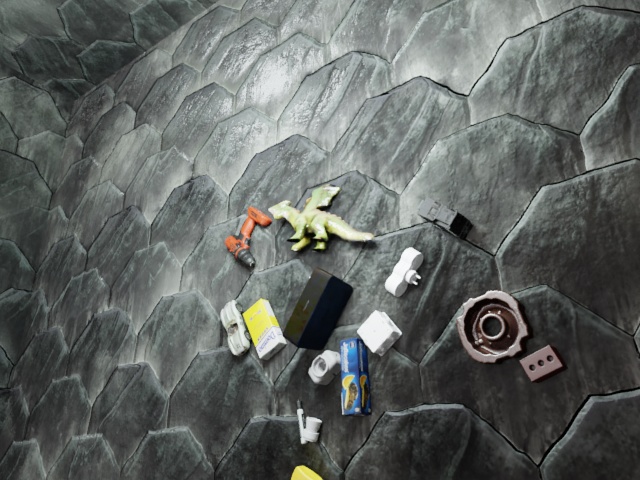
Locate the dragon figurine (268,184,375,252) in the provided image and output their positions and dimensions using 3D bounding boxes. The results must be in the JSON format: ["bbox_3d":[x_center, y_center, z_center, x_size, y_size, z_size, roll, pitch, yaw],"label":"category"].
[{"bbox_3d":[0.005,-0.085,1.679,0.409,0.120,0.248,-4,60,28],"label":"dragon figurine"}]
